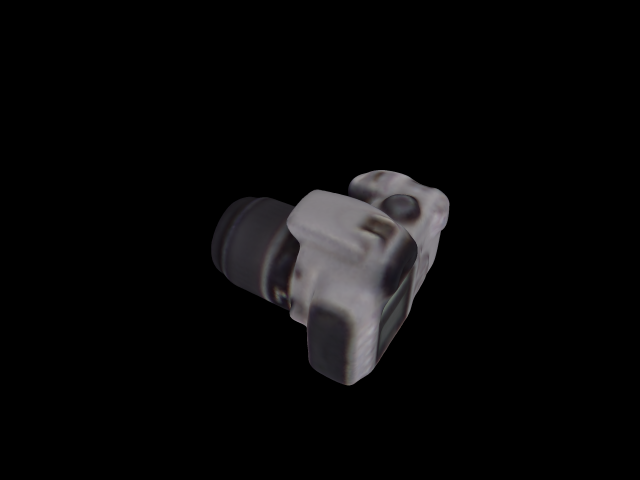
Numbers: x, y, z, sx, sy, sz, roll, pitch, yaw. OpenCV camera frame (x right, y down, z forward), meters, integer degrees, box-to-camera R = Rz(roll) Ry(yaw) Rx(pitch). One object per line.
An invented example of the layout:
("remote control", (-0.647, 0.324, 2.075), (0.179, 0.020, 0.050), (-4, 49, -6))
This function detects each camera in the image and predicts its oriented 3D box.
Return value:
("camera", (0.004, 0.001, 0.400), (0.136, 0.101, 0.143), (22, 49, 21))
